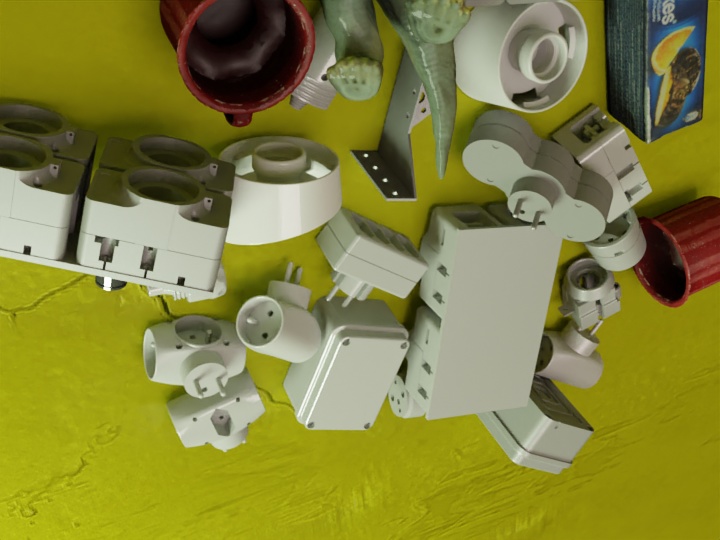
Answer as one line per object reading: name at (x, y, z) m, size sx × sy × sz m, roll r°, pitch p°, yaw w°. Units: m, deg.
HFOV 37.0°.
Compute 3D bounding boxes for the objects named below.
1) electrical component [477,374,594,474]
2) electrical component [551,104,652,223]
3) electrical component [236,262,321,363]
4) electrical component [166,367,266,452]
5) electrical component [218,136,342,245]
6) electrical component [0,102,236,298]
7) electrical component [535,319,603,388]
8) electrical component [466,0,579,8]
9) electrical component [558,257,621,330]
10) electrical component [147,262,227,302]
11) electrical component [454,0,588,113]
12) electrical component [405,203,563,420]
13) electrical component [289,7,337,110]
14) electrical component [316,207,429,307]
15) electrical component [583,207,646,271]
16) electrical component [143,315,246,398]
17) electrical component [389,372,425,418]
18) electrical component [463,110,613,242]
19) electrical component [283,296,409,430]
electrical component at (0.165, 0.142, 1.064) m, size 0.078 × 0.113 × 0.057 m, roll 20°, pitch 111°, yaw -36°
electrical component at (0.210, -0.091, 0.951) m, size 0.056 × 0.050 × 0.089 m, roll -37°, pitch 132°, yaw 2°
electrical component at (-0.063, 0.033, 0.905) m, size 0.077 × 0.043 × 0.079 m, roll 33°, pitch 68°, yaw -64°
electrical component at (-0.123, 0.133, 0.960) m, size 0.077 × 0.043 × 0.079 m, roll -24°, pitch 132°, yaw -8°
electrical component at (-0.062, -0.060, 0.809) m, size 0.099 × 0.099 × 0.064 m, roll -9°, pitch 122°, yaw -21°
electrical component at (-0.180, -0.051, 0.711) m, size 0.186 × 0.105 × 0.060 m, roll 12°, pitch 117°, yaw -10°
electrical component at (0.215, 0.077, 1.086) m, size 0.077 × 0.044 × 0.079 m, roll 19°, pitch 114°, yaw -36°
electrical component at (0.125, -0.245, 0.782) m, size 0.150 × 0.061 × 0.089 m, roll -9°, pitch 128°, yaw -21°
electrical component at (0.224, 0.021, 1.047) m, size 0.066 × 0.048 × 0.055 m, roll -27°, pitch 140°, yaw -6°
electrical component at (-0.140, 0.010, 0.863) m, size 0.061 × 0.035 × 0.035 m, roll -12°, pitch 129°, yaw -15°
electrical component at (0.129, -0.174, 0.854) m, size 0.099 × 0.064 × 0.099 m, roll -15°, pitch 120°, yaw -28°
electrical component at (0.108, 0.035, 0.973) m, size 0.105 × 0.060 × 0.186 m, roll -4°, pitch 117°, yaw -24°
electrical component at (-0.027, -0.153, 0.789) m, size 0.043 × 0.043 × 0.081 m, roll 19°, pitch 115°, yaw -36°
electrical component at (0.000, 0.000, 0.917) m, size 0.083 × 0.047 × 0.075 m, roll 23°, pitch 112°, yaw -37°
electrical component at (0.238, -0.032, 1.008) m, size 0.055 × 0.055 × 0.047 m, roll -38°, pitch 136°, yaw 4°
electrical component at (-0.132, 0.078, 0.889) m, size 0.077 × 0.079 × 0.044 m, roll -2°, pitch 126°, yaw -25°
electrical component at (0.061, 0.119, 1.041) m, size 0.055 × 0.045 × 0.045 m, roll -3°, pitch 126°, yaw -24°
electrical component at (0.144, -0.065, 0.888) m, size 0.138 × 0.073 × 0.052 m, roll 33°, pitch 143°, yaw -14°
electrical component at (-0.013, 0.086, 0.970) m, size 0.078 × 0.057 × 0.113 m, roll 6°, pitch 122°, yaw -30°
